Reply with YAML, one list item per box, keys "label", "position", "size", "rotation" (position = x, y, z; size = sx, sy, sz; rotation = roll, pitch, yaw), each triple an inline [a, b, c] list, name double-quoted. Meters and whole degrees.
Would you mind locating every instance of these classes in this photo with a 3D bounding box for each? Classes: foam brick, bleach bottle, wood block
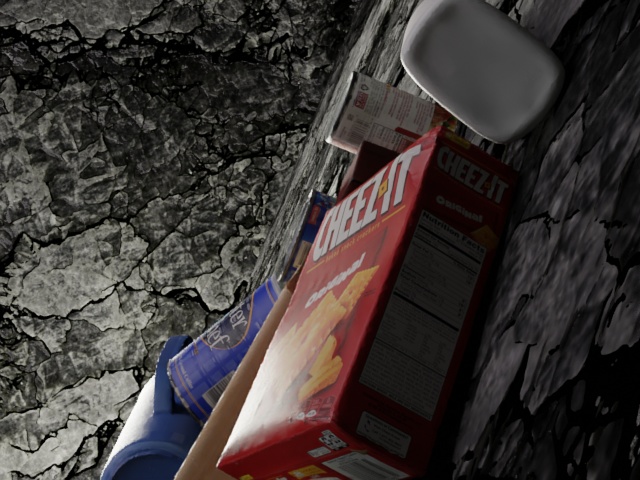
- label: "foam brick"
  position: [0.058, -0.037, 0.883]
  size: [0.051, 0.078, 0.053]
  rotation: [115, 174, -45]
- label: "bleach bottle"
  position: [0.110, -0.135, 0.767]
  size: [0.068, 0.102, 0.250]
  rotation: [-52, 4, 15]
- label: "wood block"
  position: [-0.032, 0.133, 0.841]
  size: [0.206, 0.090, 0.090]
  rotation: [-60, -2, 15]

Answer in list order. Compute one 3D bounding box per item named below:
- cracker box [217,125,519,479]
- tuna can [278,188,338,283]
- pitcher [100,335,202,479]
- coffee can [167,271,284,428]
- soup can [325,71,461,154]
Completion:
- label: "cracker box"
  position: [0.028, 0.052, 0.678]
  size: [0.164, 0.072, 0.213]
  rotation: [-35, 28, 57]
- label: "tuna can"
  position: [-0.006, 0.001, 0.920]
  size: [0.086, 0.033, 0.086]
  rotation: [-161, 92, -87]
- label: "pitcher"
  position: [-0.146, 0.206, 1.081]
  size: [0.145, 0.149, 0.243]
  rotation: [-48, 4, 7]
- label: "coffee can"
  position: [-0.061, 0.112, 1.023]
  size: [0.140, 0.103, 0.103]
  rotation: [-40, 12, 9]
- label: "soup can"
  position: [0.063, -0.098, 0.930]
  size: [0.068, 0.102, 0.068]
  rotation: [-159, 91, -84]
